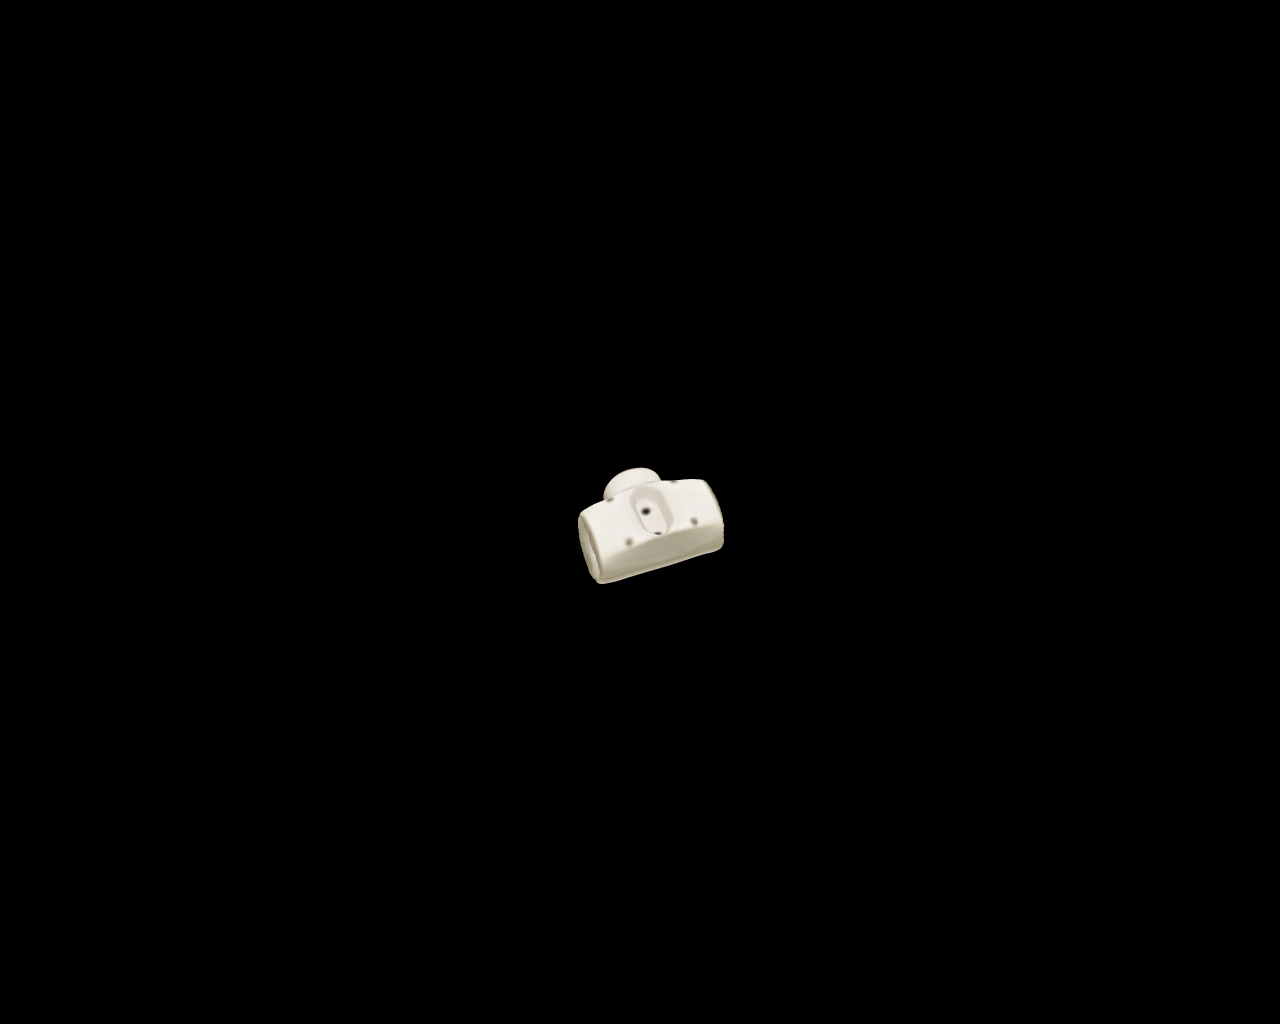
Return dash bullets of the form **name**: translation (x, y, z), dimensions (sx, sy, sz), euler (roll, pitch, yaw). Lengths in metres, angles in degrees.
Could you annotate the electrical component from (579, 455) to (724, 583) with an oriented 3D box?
- **electrical component**: translation (0.001, -0.003, 0.650), dimensions (0.077, 0.079, 0.043), euler (-15, -35, -11)
